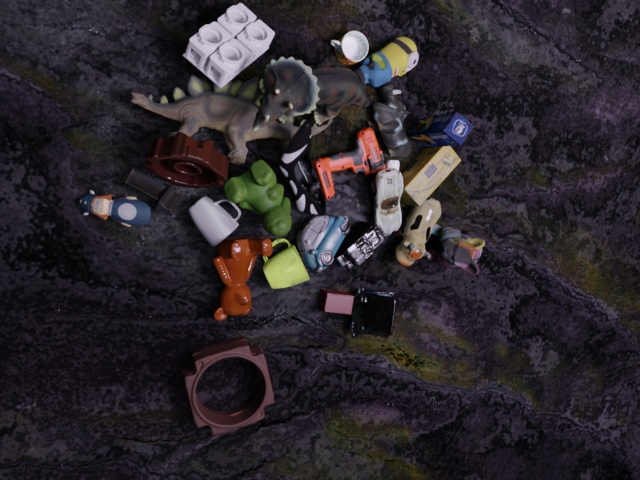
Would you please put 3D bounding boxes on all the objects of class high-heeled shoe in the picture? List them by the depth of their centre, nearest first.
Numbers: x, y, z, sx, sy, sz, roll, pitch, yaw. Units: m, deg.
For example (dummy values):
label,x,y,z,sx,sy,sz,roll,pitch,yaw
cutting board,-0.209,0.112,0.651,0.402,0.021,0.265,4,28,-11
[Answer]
label,x,y,z,sx,sy,sz,roll,pitch,yaw
high-heeled shoe,-0.020,-0.156,1.258,0.145,0.248,0.086,31,53,2

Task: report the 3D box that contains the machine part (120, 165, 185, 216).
label,x,y,z,sx,sy,sz,roll,pitch,yaw
machine part,-0.381,-0.111,1.215,0.139,0.039,0.084,33,44,-10

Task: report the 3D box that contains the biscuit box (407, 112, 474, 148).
label,x,y,z,sx,sy,sz,roll,pitch,yaw
biscuit box,0.296,-0.272,1.343,0.063,0.203,0.059,35,86,-18

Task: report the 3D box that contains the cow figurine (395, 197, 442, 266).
label,x,y,z,sx,sy,sz,roll,pitch,yaw
cow figurine,0.256,-0.020,1.400,0.085,0.127,0.195,29,84,-16

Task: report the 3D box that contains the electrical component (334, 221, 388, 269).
label,x,y,z,sx,sy,sz,roll,pitch,yaw
electrical component,0.091,0.014,1.356,0.134,0.115,0.058,-41,105,-11

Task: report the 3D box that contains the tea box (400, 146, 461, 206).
label,x,y,z,sx,sy,sz,roll,pitch,yaw
tea box,0.273,-0.171,1.403,0.068,0.098,0.169,44,81,-19

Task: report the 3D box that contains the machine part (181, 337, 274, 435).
label,x,y,z,sx,sy,sz,roll,pitch,yaw
machine part,-0.222,0.353,1.309,0.201,0.087,0.200,-13,101,-15

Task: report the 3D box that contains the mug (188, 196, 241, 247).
label,x,y,z,sx,sy,sz,roll,pitch,yaw
mug,-0.246,-0.055,1.251,0.109,0.081,0.107,-39,102,17

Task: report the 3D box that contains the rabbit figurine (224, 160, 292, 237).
label,x,y,z,sx,sy,sz,roll,pitch,yaw
rabbit figurine,-0.127,-0.076,1.254,0.121,0.159,0.170,-30,80,4

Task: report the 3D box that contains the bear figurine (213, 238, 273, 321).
label,x,y,z,sx,sy,sz,roll,pitch,yaw
bear figurine,-0.189,0.094,1.267,0.120,0.132,0.195,-2,93,-41

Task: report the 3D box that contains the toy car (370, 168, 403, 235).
label,x,y,z,sx,sy,sz,roll,pitch,yaw
toy car,0.171,-0.091,1.369,0.073,0.056,0.201,-16,129,-15

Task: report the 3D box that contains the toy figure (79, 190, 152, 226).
label,x,y,z,sx,sy,sz,roll,pitch,yaw
toy figure,-0.458,-0.072,1.199,0.154,0.058,0.064,11,65,-17

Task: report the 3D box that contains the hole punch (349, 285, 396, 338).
label,x,y,z,sx,sy,sz,roll,pitch,yaw
hole punch,0.142,0.189,1.418,0.116,0.092,0.142,8,97,11

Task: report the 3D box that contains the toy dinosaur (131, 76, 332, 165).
label,x,y,z,sx,sy,sz,roll,pitch,yaw
toy dinosaur,-0.191,-0.279,1.238,0.471,0.105,0.198,11,89,-27

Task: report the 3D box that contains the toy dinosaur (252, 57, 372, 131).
label,x,y,z,sx,sy,sz,roll,pitch,yaw
toy dinosaur,0.010,-0.335,1.204,0.405,0.192,0.131,-17,98,-32

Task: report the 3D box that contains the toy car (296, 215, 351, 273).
label,x,y,z,sx,sy,sz,roll,pitch,yaw
toy car,-0.003,-0.004,1.326,0.103,0.109,0.161,32,84,-17

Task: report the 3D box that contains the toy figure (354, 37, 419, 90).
label,x,y,z,sx,sy,sz,roll,pitch,yaw
toy figure,0.165,-0.443,1.346,0.180,0.082,0.089,-28,101,-10

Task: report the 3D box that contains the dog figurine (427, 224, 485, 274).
label,x,y,z,sx,sy,sz,roll,pitch,yaw
dog figurine,0.376,0.030,1.397,0.191,0.219,0.108,11,96,-18

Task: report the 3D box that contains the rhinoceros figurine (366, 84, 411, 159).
label,x,y,z,sx,sy,sz,roll,pitch,yaw
rhinoceros figurine,0.184,-0.299,1.372,0.112,0.073,0.190,-20,103,-14

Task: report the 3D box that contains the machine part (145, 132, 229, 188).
label,x,y,z,sx,sy,sz,roll,pitch,yaw
machine part,-0.290,-0.170,1.179,0.179,0.179,0.056,13,70,-19
